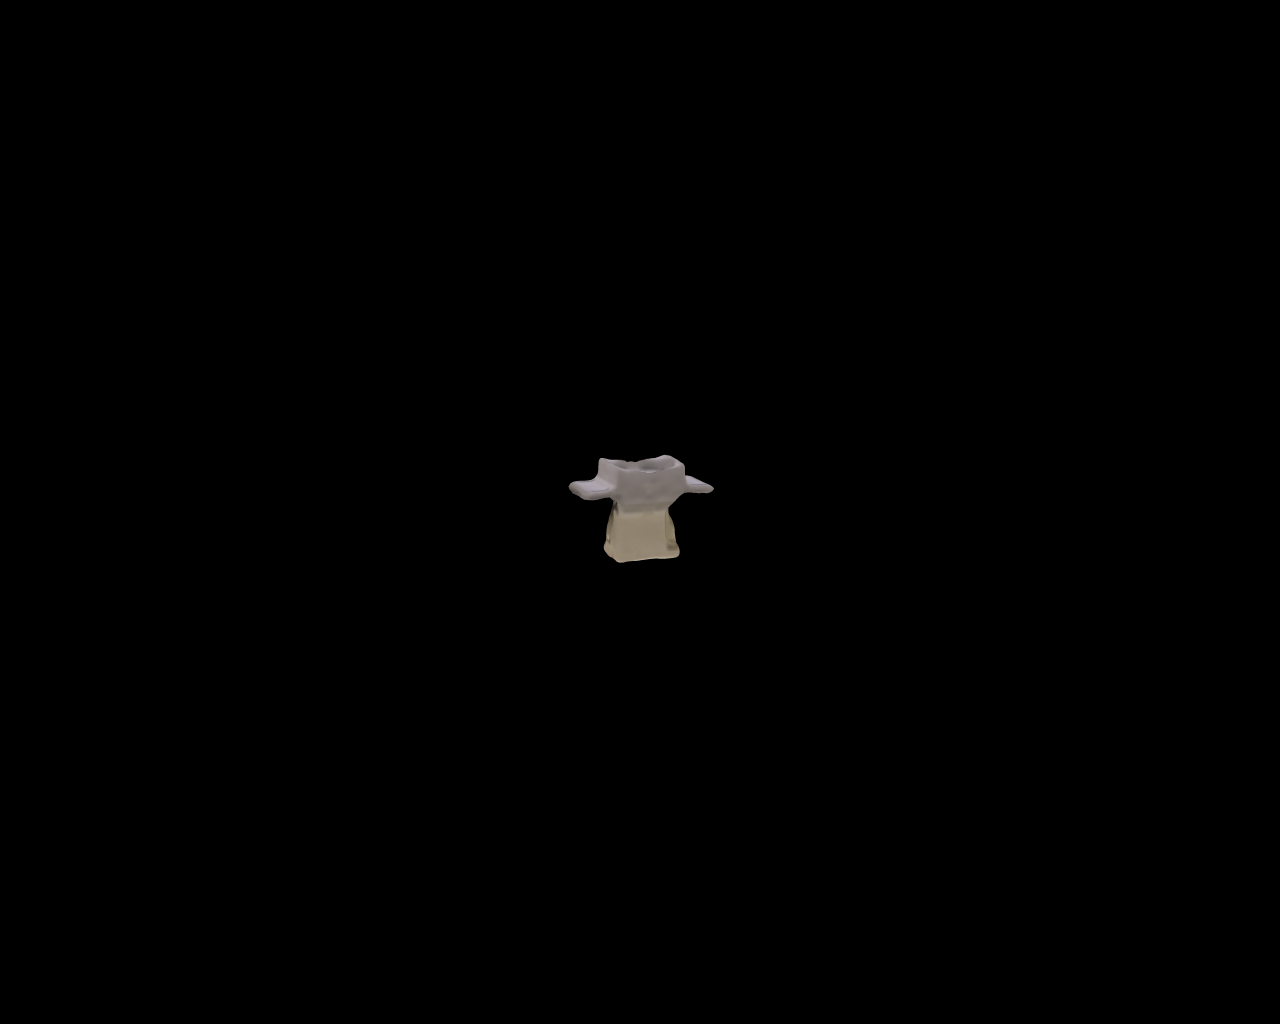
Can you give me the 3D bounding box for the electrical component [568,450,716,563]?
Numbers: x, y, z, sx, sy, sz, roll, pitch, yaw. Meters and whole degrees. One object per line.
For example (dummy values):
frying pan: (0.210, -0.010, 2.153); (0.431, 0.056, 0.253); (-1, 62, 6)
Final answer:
electrical component: (0.001, -0.003, 0.650); (0.081, 0.063, 0.042); (-3, 12, -16)
